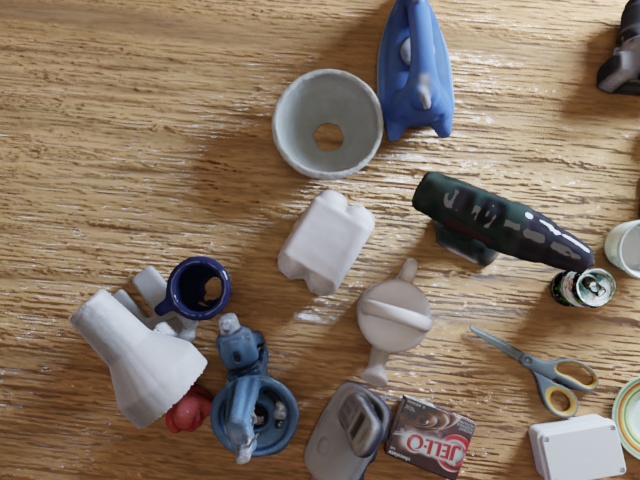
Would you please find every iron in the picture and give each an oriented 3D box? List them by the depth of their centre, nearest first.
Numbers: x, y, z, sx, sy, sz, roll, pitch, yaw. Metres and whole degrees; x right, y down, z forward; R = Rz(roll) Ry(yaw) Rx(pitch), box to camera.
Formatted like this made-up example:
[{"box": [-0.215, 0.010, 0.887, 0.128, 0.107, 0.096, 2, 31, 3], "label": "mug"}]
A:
[{"box": [0.142, -0.284, 0.845, 0.118, 0.141, 0.258, -4, 85, 2], "label": "iron"}]

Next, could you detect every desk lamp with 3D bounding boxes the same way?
[{"box": [-0.244, 0.139, 0.788, 0.118, 0.213, 0.203, -41, 84, -1], "label": "desk lamp"}]

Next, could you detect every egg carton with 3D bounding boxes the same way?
[{"box": [0.008, 0.003, 0.862, 0.107, 0.069, 0.150, 30, 87, 5], "label": "egg carton"}]

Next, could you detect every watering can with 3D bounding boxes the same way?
[{"box": [0.101, 0.111, 0.785, 0.101, 0.194, 0.173, -3, 85, 3], "label": "watering can"}]

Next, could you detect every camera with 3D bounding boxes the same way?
[{"box": [0.504, -0.293, 0.851, 0.143, 0.101, 0.137, 5, 85, 3], "label": "camera"}]

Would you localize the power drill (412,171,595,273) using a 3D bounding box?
[{"box": [0.232, -0.015, 0.784, 0.229, 0.208, 0.076, 26, 87, 5], "label": "power drill"}]

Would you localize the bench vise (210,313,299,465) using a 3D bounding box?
[{"box": [-0.112, 0.211, 0.773, 0.121, 0.220, 0.207, -36, 84, -1], "label": "bench vise"}]

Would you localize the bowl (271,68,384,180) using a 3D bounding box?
[{"box": [0.012, -0.168, 0.874, 0.167, 0.075, 0.167, 0, 85, 3], "label": "bowl"}]

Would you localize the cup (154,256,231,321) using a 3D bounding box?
[{"box": [-0.181, 0.079, 0.850, 0.118, 0.095, 0.091, -30, 84, 0], "label": "cup"}]

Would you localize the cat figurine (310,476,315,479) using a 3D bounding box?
[{"box": [-0.043, 0.388, 0.805, 0.128, 0.118, 0.067, -17, 84, 1], "label": "cat figurine"}]

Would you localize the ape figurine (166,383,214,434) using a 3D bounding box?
[{"box": [-0.192, 0.251, 0.837, 0.078, 0.092, 0.076, -7, 84, 2], "label": "ape figurine"}]

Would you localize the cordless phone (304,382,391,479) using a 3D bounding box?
[{"box": [0.038, 0.280, 0.777, 0.094, 0.185, 0.148, 26, 87, 5], "label": "cordless phone"}]
